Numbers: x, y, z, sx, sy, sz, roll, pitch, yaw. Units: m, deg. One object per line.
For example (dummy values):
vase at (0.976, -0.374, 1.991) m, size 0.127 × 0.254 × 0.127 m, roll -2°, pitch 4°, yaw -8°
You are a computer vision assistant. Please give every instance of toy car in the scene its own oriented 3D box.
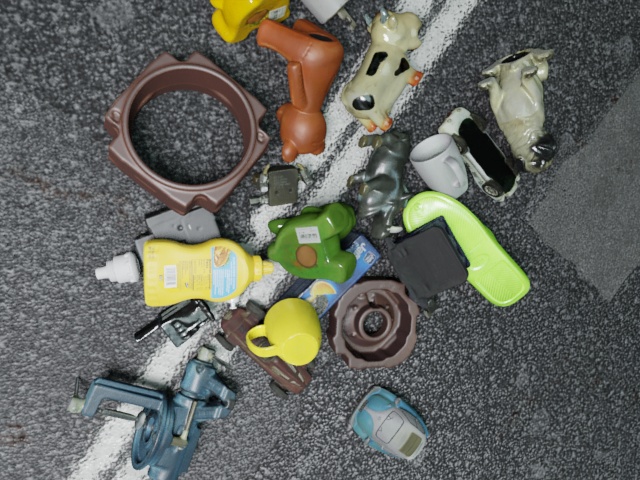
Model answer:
toy car at (0.299, -0.156, 0.994) m, size 0.201 × 0.056 × 0.073 m, roll 44°, pitch 77°, yaw -21°
toy car at (0.141, 0.356, 0.999) m, size 0.161 × 0.103 × 0.109 m, roll 42°, pitch 85°, yaw -18°
toy car at (-0.089, 0.193, 0.922) m, size 0.089 × 0.053 × 0.202 m, roll -45°, pitch 108°, yaw -11°

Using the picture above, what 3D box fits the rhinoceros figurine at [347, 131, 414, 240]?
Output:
rhinoceros figurine at (0.110, -0.096, 0.934) m, size 0.112 × 0.073 × 0.190 m, roll 5°, pitch 98°, yaw -25°

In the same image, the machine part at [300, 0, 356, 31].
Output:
machine part at (-0.025, -0.424, 0.829) m, size 0.243 × 0.079 × 0.079 m, roll 43°, pitch 84°, yaw -19°

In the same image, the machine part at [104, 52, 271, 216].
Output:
machine part at (-0.190, -0.153, 0.784) m, size 0.201 × 0.087 × 0.201 m, roll 39°, pitch 73°, yaw -8°

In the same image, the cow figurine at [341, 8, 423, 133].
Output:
cow figurine at (0.104, -0.291, 0.894) m, size 0.127 × 0.086 × 0.195 m, roll 33°, pitch 88°, yaw -27°

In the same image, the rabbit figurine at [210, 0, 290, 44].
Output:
rabbit figurine at (-0.127, -0.398, 0.774) m, size 0.122 × 0.162 × 0.173 m, roll -25°, pitch 88°, yaw -1°

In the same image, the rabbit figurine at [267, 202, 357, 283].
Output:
rabbit figurine at (-0.002, -0.003, 0.878) m, size 0.159 × 0.170 × 0.121 m, roll -14°, pitch 105°, yaw 27°

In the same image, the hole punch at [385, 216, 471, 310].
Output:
hole punch at (0.189, 0.031, 0.927) m, size 0.116 × 0.092 × 0.142 m, roll -28°, pitch 97°, yaw 28°

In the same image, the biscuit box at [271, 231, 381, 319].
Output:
biscuit box at (0.010, 0.072, 0.929) m, size 0.202 × 0.063 × 0.059 m, roll -45°, pitch 110°, yaw -6°

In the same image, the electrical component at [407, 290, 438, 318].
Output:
electrical component at (0.191, 0.109, 0.994) m, size 0.021 × 0.063 × 0.094 m, roll -35°, pitch 108°, yaw -11°

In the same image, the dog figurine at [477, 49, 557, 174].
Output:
dog figurine at (0.376, -0.234, 0.978) m, size 0.172 × 0.121 × 0.190 m, roll -47°, pitch 121°, yaw -33°

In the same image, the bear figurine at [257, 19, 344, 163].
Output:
bear figurine at (-0.034, -0.232, 0.851) m, size 0.120 × 0.132 × 0.195 m, roll -27°, pitch 145°, yaw -44°

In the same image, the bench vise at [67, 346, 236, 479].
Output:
bench vise at (-0.260, 0.259, 0.840) m, size 0.240 × 0.129 × 0.223 m, roll 24°, pitch 91°, yaw -27°

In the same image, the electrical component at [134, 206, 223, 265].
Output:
electrical component at (-0.218, 0.001, 0.844) m, size 0.134 × 0.058 × 0.114 m, roll -23°, pitch 104°, yaw -14°

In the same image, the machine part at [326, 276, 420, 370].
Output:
machine part at (0.094, 0.148, 0.974) m, size 0.179 × 0.056 × 0.179 m, roll -3°, pitch 99°, yaw -17°

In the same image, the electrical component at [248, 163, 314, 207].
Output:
electrical component at (-0.064, -0.092, 0.876) m, size 0.102 × 0.045 × 0.078 m, roll -5°, pitch 113°, yaw -25°

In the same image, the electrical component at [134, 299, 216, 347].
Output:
electrical component at (-0.230, 0.134, 0.852) m, size 0.119 × 0.075 × 0.047 m, roll -37°, pitch 108°, yaw -14°

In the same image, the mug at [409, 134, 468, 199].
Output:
mug at (0.225, -0.121, 0.951) m, size 0.081 × 0.110 × 0.107 m, roll -42°, pitch 121°, yaw -7°
